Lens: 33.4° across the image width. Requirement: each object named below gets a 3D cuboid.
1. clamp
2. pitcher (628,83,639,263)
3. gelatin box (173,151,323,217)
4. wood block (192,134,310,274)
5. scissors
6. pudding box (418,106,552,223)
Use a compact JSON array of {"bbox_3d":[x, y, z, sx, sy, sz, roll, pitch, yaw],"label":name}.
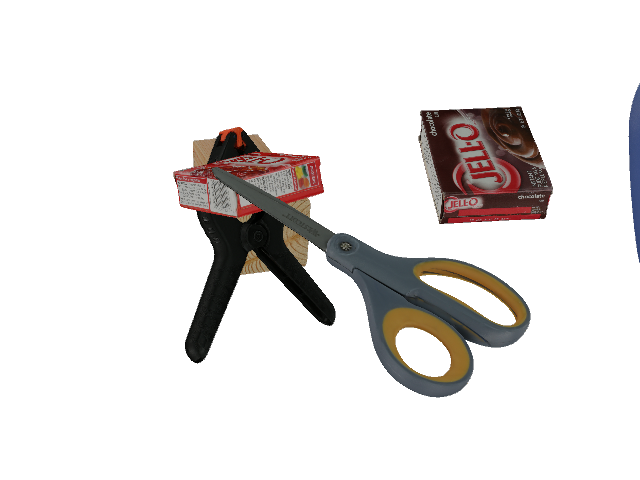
[{"bbox_3d":[-0.059,0.001,0.993,0.164,0.210,0.036,-4,0,-38],"label":"clamp"},{"bbox_3d":[0.253,-0.012,0.603,0.149,0.243,0.144,0,22,17],"label":"pitcher"},{"bbox_3d":[-0.052,-0.042,0.762,0.073,0.030,0.089,-17,16,-31],"label":"gelatin box"},{"bbox_3d":[-0.089,-0.049,1.318,0.090,0.090,0.206,-7,30,-19],"label":"wood block"},{"bbox_3d":[0.013,0.022,0.583,0.202,0.096,0.016,20,-40,10],"label":"scissors"},{"bbox_3d":[0.134,-0.064,0.889,0.090,0.039,0.113,-2,42,-6],"label":"pudding box"}]
